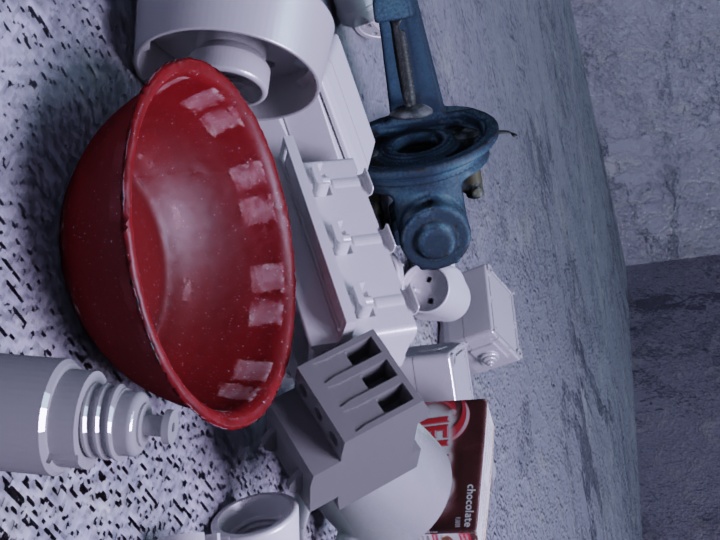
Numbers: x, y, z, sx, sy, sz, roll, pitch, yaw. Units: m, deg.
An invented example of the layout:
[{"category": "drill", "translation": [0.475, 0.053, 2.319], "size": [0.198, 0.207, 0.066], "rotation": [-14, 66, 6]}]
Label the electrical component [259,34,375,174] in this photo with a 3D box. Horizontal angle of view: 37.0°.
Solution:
[{"category": "electrical component", "translation": [-0.032, -0.082, 0.650], "size": [0.061, 0.062, 0.096], "rotation": [-76, 152, -49]}]

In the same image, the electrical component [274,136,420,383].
[{"category": "electrical component", "translation": [-0.017, -0.002, 0.584], "size": [0.078, 0.063, 0.121], "rotation": [109, -32, -52]}]

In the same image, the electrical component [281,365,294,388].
[{"category": "electrical component", "translation": [-0.037, 0.040, 0.630], "size": [0.061, 0.035, 0.035], "rotation": [-72, 149, -59]}]

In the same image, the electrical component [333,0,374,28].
[{"category": "electrical component", "translation": [-0.007, -0.220, 0.829], "size": [0.035, 0.035, 0.061], "rotation": [-70, 145, -55]}]

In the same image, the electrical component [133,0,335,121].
[{"category": "electrical component", "translation": [-0.062, -0.116, 0.524], "size": [0.099, 0.099, 0.064], "rotation": [45, 47, -62]}]

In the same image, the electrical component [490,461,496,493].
[{"category": "electrical component", "translation": [0.091, 0.160, 0.956], "size": [0.077, 0.044, 0.079], "rotation": [29, 55, -68]}]

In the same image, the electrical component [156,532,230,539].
[{"category": "electrical component", "translation": [-0.073, 0.142, 0.472], "size": [0.040, 0.040, 0.046], "rotation": [48, 33, -60]}]

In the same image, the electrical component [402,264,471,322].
[{"category": "electrical component", "translation": [0.066, 0.003, 0.947], "size": [0.077, 0.043, 0.079], "rotation": [23, 61, -69]}]

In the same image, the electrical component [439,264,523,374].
[{"category": "electrical component", "translation": [0.113, 0.054, 1.033], "size": [0.062, 0.061, 0.096], "rotation": [43, 35, -43]}]

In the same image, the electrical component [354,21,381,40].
[{"category": "electrical component", "translation": [0.020, -0.224, 0.885], "size": [0.055, 0.055, 0.047], "rotation": [36, 45, -66]}]

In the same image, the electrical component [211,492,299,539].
[{"category": "electrical component", "translation": [-0.047, 0.146, 0.540], "size": [0.045, 0.045, 0.055], "rotation": [-52, 132, -66]}]

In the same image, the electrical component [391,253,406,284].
[{"category": "electrical component", "translation": [0.014, 0.003, 0.796], "size": [0.046, 0.040, 0.040], "rotation": [8, 75, -78]}]

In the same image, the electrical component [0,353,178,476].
[{"category": "electrical component", "translation": [-0.102, 0.050, 0.368], "size": [0.040, 0.078, 0.040], "rotation": [4, 90, -83]}]

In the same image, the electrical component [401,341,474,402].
[{"category": "electrical component", "translation": [0.056, 0.109, 0.844], "size": [0.062, 0.061, 0.096], "rotation": [-18, 100, -72]}]
